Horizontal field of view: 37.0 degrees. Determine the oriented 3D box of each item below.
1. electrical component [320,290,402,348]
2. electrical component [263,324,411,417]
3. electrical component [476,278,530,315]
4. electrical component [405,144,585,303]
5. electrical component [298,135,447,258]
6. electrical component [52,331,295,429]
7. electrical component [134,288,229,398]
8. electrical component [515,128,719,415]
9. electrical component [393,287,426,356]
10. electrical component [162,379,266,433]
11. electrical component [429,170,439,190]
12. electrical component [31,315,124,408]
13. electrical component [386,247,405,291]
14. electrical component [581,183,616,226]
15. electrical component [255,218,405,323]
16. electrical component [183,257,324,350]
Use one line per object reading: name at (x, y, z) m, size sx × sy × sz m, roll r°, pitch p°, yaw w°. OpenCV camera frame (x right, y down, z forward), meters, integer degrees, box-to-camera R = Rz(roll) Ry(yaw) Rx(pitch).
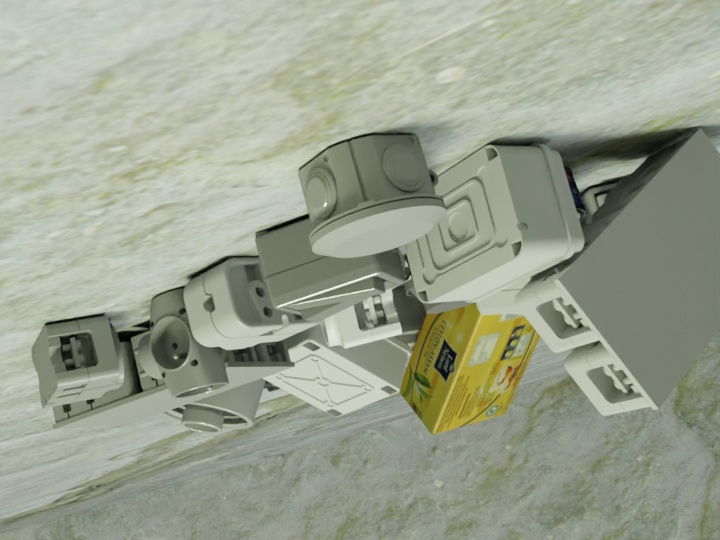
electrical component at (-0.005, 0.031, 0.881) m, size 0.056 × 0.050 × 0.089 m, roll -14°, pitch -174°, yaw -7°
electrical component at (-0.028, 0.082, 1.008) m, size 0.109 × 0.056 × 0.109 m, roll 31°, pitch 144°, yaw -24°
electrical component at (0.142, 0.001, 0.861) m, size 0.096 × 0.061 × 0.062 m, roll -5°, pitch -157°, yaw 37°
electrical component at (0.085, -0.029, 0.711) m, size 0.057 × 0.078 × 0.113 m, roll -3°, pitch 163°, yaw -36°
electrical component at (0.006, -0.041, 0.619) m, size 0.080 × 0.051 × 0.080 m, roll -15°, pitch 168°, yaw -3°
electrical component at (-0.167, 0.082, 0.936) m, size 0.186 × 0.060 × 0.105 m, roll -21°, pitch 167°, yaw 24°
electrical component at (-0.145, 0.061, 0.831) m, size 0.079 × 0.077 × 0.044 m, roll -22°, pitch 167°, yaw 30°
electrical component at (0.201, 0.001, 0.746) m, size 0.186 × 0.105 × 0.060 m, roll -42°, pitch -173°, yaw -31°
electrical component at (0.026, 0.061, 1.089) m, size 0.078 × 0.057 × 0.113 m, roll -5°, pitch 164°, yaw -42°
electrical component at (-0.152, 0.128, 1.067) m, size 0.108 × 0.060 × 0.108 m, roll 8°, pitch 159°, yaw 3°
electrical component at (0.031, -0.045, 0.673) m, size 0.035 × 0.035 × 0.061 m, roll -10°, pitch 164°, yaw -25°
electrical component at (-0.222, 0.073, 0.849) m, size 0.056 × 0.050 × 0.089 m, roll -9°, pitch 166°, yaw -27°
electrical component at (0.000, 0.000, 0.817) m, size 0.062 × 0.043 × 0.043 m, roll -19°, pitch 168°, yaw 23°
electrical component at (0.218, -0.022, 0.863) m, size 0.062 × 0.096 × 0.061 m, roll -14°, pitch 167°, yaw -9°
electrical component at (-0.012, -0.006, 0.731) m, size 0.096 × 0.061 × 0.062 m, roll -19°, pitch 168°, yaw 15°
electrical component at (-0.081, 0.025, 0.803) m, size 0.059 × 0.053 × 0.095 m, roll -25°, pitch 165°, yaw 39°
